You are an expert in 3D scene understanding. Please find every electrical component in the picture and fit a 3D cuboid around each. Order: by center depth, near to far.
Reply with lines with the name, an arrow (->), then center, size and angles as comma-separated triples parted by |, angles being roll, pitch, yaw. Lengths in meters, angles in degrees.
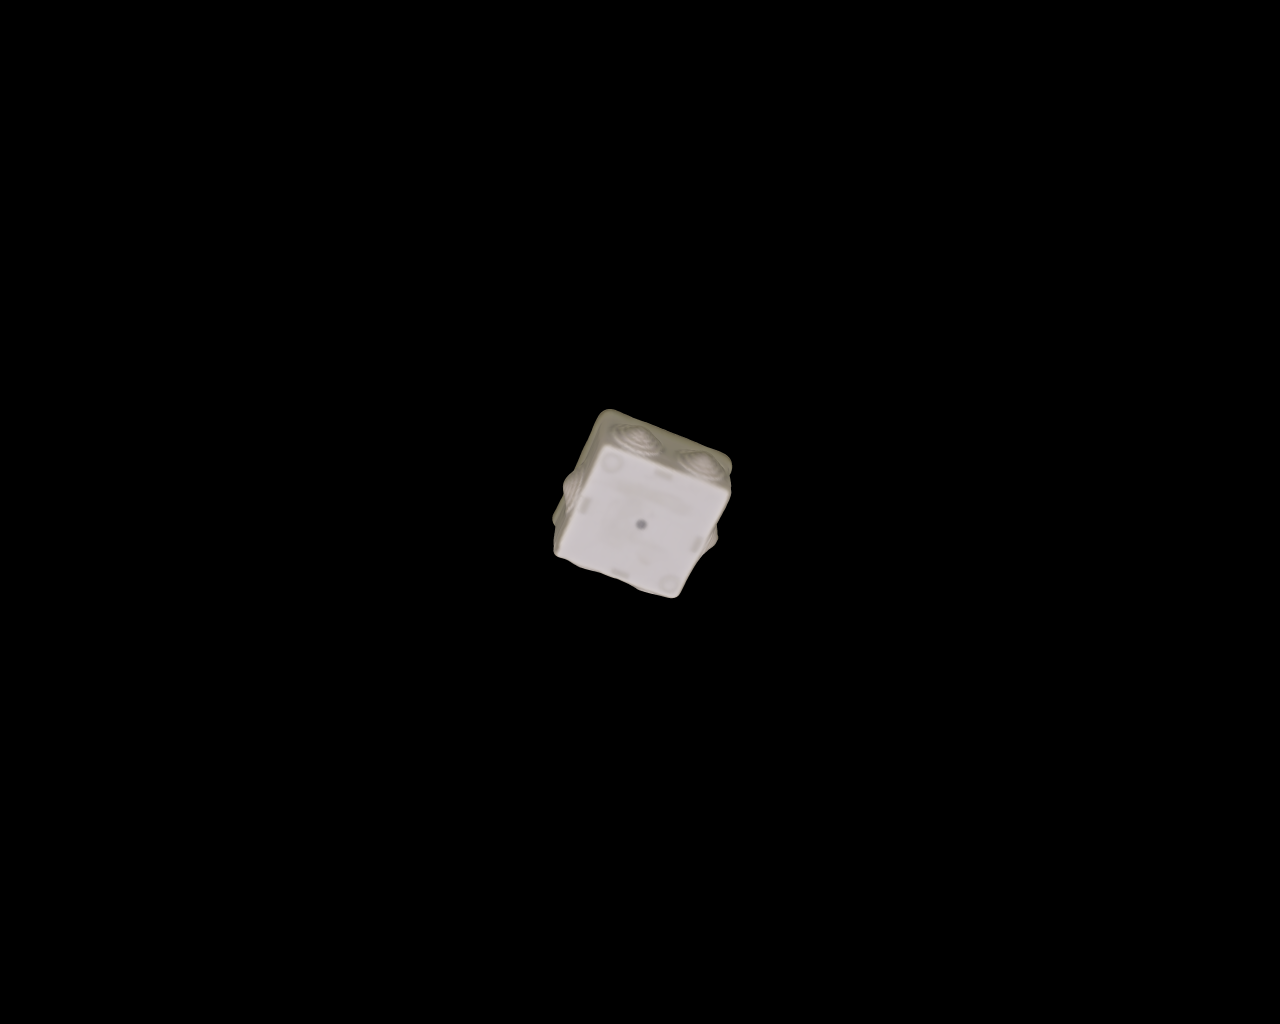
electrical component -> 0.001, -0.003, 0.650 | 0.100, 0.099, 0.048 | 22, 25, -10
